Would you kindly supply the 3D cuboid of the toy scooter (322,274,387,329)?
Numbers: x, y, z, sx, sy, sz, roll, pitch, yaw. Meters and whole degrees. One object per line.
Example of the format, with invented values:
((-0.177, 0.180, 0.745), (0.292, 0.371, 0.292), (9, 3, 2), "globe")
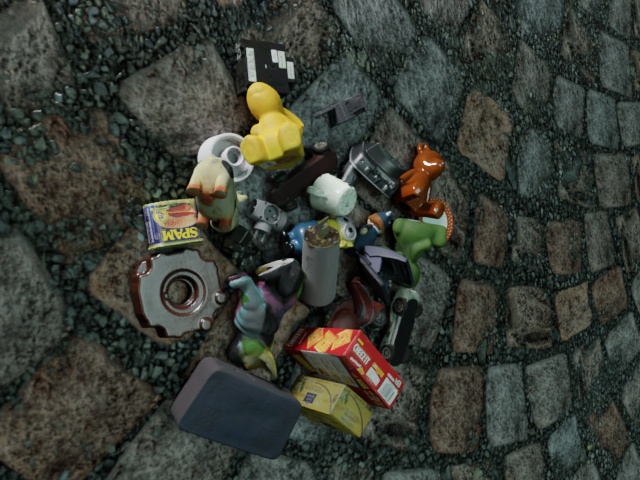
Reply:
((0.071, 0.155, 1.224), (0.184, 0.075, 0.135), (-18, 96, -37), "toy scooter")

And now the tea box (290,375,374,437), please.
((0.016, 0.340, 1.111), (0.098, 0.170, 0.068), (44, 62, -21), "tea box")

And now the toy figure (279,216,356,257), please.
((-0.004, -0.007, 1.186), (0.180, 0.089, 0.082), (-14, 91, -26), "toy figure")

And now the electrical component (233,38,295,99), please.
((-0.116, -0.362, 1.156), (0.134, 0.058, 0.114), (-2, 89, -35), "electrical component")

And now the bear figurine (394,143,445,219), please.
((0.274, -0.154, 1.361), (0.120, 0.132, 0.196), (46, 69, -24), "bear figurine")

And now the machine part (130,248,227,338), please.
((-0.265, 0.099, 1.012), (0.179, 0.056, 0.179), (4, 82, -33), "machine part")

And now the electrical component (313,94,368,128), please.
((0.045, -0.294, 1.248), (0.119, 0.075, 0.047), (-35, 105, -36), "electrical component")

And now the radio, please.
((-0.155, 0.324, 1.037), (0.229, 0.073, 0.131), (31, 86, -29), "radio")

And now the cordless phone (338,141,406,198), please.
((0.106, -0.129, 1.284), (0.146, 0.089, 0.184), (39, 77, -26), "cordless phone")

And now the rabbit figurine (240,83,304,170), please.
((-0.090, -0.237, 1.096), (0.162, 0.122, 0.173), (-8, 75, -68), "rabbit figurine")

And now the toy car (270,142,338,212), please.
((-0.037, -0.140, 1.191), (0.202, 0.053, 0.089), (-40, 128, -29), "toy car")

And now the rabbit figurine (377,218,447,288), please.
((0.220, 0.037, 1.314), (0.159, 0.121, 0.170), (3, 99, -41), "rabbit figurine")

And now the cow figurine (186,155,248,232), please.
((-0.192, -0.081, 1.016), (0.086, 0.194, 0.127), (5, 57, 3), "cow figurine")

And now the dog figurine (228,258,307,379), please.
((-0.103, 0.162, 1.082), (0.191, 0.108, 0.219), (-16, 100, -16), "dog figurine")

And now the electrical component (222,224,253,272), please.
((-0.159, 0.016, 1.069), (0.045, 0.102, 0.078), (34, 73, 11), "electrical component")

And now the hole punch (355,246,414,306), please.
((0.146, 0.069, 1.224), (0.092, 0.116, 0.142), (-38, 143, -7), "hole punch")

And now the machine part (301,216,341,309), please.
((-0.001, 0.055, 1.117), (0.079, 0.079, 0.243), (-29, 141, -33), "machine part")

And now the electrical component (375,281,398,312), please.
((0.163, 0.138, 1.318), (0.063, 0.021, 0.094), (-13, 98, -34), "electrical component")

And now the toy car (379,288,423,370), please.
((0.193, 0.217, 1.301), (0.073, 0.056, 0.201), (15, 91, -39), "toy car")

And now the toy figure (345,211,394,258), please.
((0.121, -0.022, 1.282), (0.058, 0.064, 0.154), (43, 61, 3), "toy figure")
